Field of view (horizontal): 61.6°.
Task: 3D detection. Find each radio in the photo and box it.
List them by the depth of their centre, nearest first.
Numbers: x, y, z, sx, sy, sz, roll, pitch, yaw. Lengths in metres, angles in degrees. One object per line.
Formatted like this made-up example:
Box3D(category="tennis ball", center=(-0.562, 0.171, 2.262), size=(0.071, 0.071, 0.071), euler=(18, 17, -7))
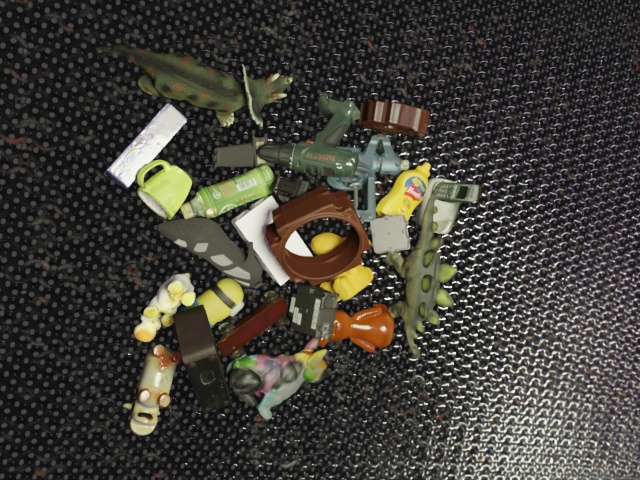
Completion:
Box3D(category="radio", center=(-0.252, 0.263, 1.164), size=(0.073, 0.131, 0.229), euler=(-17, 134, -12))

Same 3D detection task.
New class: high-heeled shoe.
Box3D(category="high-heeled shoe", center=(-0.253, 0.034, 1.245), size=(0.249, 0.086, 0.145), euler=(14, 132, -1))

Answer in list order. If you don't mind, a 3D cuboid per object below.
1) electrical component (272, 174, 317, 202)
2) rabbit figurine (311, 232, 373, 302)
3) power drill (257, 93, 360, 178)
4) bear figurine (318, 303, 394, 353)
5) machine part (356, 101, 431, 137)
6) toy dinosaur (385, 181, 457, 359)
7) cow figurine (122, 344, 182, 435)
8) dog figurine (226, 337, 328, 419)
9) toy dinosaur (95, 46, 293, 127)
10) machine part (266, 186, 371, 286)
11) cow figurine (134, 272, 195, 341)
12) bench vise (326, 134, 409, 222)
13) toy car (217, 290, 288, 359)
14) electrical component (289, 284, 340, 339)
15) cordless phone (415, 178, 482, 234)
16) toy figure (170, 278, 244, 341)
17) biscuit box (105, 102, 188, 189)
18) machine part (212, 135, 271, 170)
Box3D(category="electrical component", center=(-0.044, -0.103, 1.214), size=(0.119, 0.075, 0.047), euler=(19, 78, 4))
Box3D(category="rabbit figurine", center=(0.054, 0.050, 1.334), size=(0.162, 0.122, 0.173), euler=(-36, 89, -18))
Box3D(category="power drill", center=(-0.008, -0.245, 1.255), size=(0.232, 0.085, 0.207), euler=(18, 59, 11))
Box3D(category="bear figurine", center=(0.085, 0.221, 1.375), size=(0.196, 0.132, 0.120), euler=(5, 92, -5))
Box3D(category="machine part", center=(0.178, -0.296, 1.320), size=(0.179, 0.179, 0.056), euler=(8, 95, -23))
Box3D(category="toy dinosaur", center=(0.263, 0.084, 1.375), size=(0.105, 0.199, 0.470), euler=(-4, 98, -25))
Box3D(category="cow figurine", center=(-0.374, 0.330, 1.189), size=(0.085, 0.127, 0.195), euler=(19, 73, -23))
Box3D(category="dog figurine", center=(-0.088, 0.299, 1.273), size=(0.219, 0.109, 0.191), euler=(-42, 112, 2))
Box3D(category="toy dinosaur", center=(-0.258, -0.331, 1.123), size=(0.405, 0.192, 0.131), euler=(10, 89, -24))
Box3D(category="machine part", center=(-0.002, -0.004, 1.193), size=(0.201, 0.087, 0.201), euler=(-25, 128, 6))
Box3D(category="cow figurine", center=(-0.350, 0.144, 1.194), size=(0.167, 0.098, 0.068), euler=(-45, 115, 8))
Box3D(category="bench vise", center=(0.111, -0.140, 1.315), size=(0.224, 0.129, 0.240), euler=(7, 67, -15))
Box3D(category="toy car", center=(-0.161, 0.200, 1.277), size=(0.202, 0.053, 0.089), euler=(-34, 120, -28))
Box3D(category="electrical component", center=(-0.019, 0.168, 1.298), size=(0.058, 0.134, 0.114), euler=(11, 92, -38))
Box3D(category="cordless phone", center=(0.343, -0.084, 1.399), size=(0.088, 0.184, 0.146), euler=(18, 88, -28))
Box3D(category="toy figure", center=(-0.258, 0.157, 1.225), size=(0.180, 0.082, 0.089), euler=(-26, 127, -9))
Box3D(category="biscuit box", center=(-0.374, -0.201, 1.156), size=(0.059, 0.063, 0.202), euler=(42, 79, -21))
Box3D(category="machine part", center=(-0.183, -0.199, 1.250), size=(0.139, 0.039, 0.084), euler=(-13, 108, -23))
